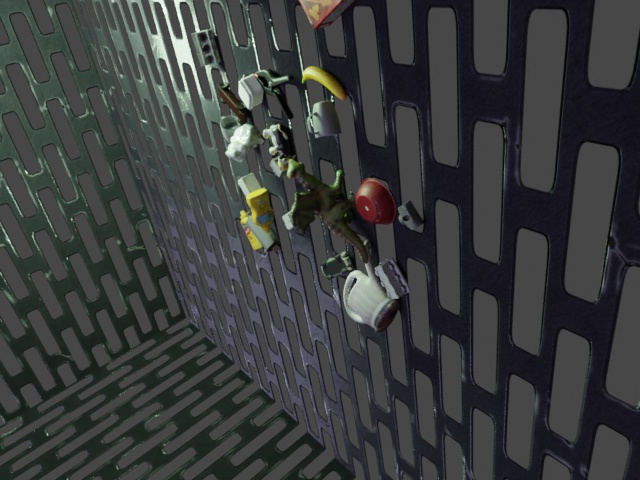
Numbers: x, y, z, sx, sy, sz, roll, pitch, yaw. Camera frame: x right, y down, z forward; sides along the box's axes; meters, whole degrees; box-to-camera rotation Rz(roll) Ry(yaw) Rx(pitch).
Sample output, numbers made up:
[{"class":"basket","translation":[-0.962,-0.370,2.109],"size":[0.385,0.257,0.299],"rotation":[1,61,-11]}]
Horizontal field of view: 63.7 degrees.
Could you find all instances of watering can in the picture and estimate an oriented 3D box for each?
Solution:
[{"class":"watering can","translation":[0.180,0.181,1.794],"size":[0.227,0.105,0.339],"rotation":[41,135,29]}]

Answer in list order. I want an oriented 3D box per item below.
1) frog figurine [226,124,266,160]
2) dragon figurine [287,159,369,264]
[{"class":"frog figurine","translation":[-0.306,-0.377,1.989],"size":[0.138,0.161,0.120],"rotation":[17,128,49]},{"class":"dragon figurine","translation":[0.005,-0.084,1.671],"size":[0.120,0.245,0.412],"rotation":[-31,80,58]}]
